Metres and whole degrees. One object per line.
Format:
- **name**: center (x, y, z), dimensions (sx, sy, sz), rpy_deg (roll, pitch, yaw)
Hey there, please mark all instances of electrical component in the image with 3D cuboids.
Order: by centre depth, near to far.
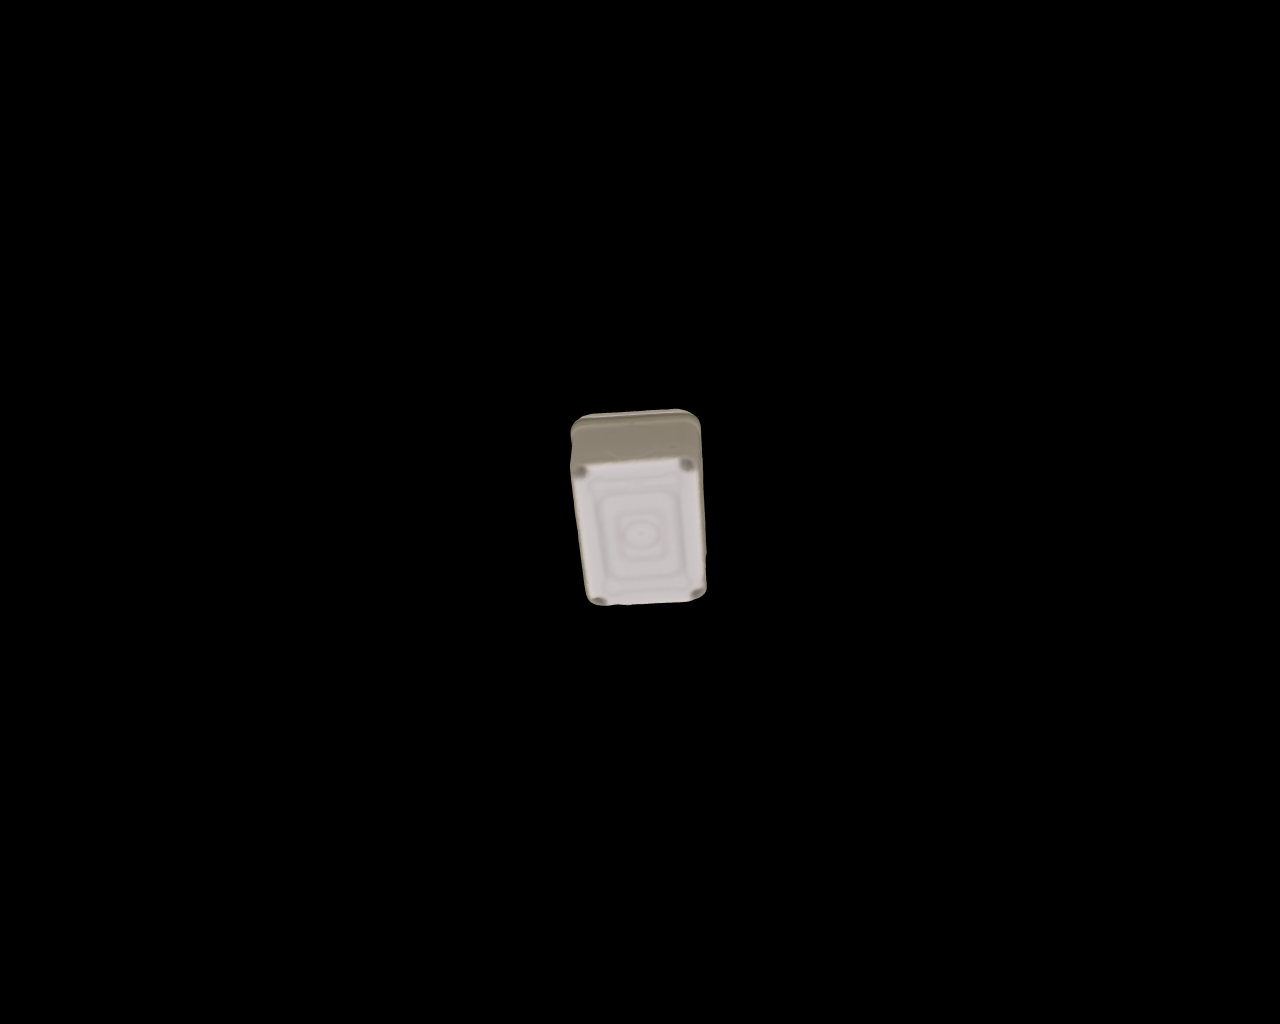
- **electrical component**: center (0.001, -0.003, 0.650), dimensions (0.078, 0.113, 0.057), rpy_deg (-3, 36, 2)
